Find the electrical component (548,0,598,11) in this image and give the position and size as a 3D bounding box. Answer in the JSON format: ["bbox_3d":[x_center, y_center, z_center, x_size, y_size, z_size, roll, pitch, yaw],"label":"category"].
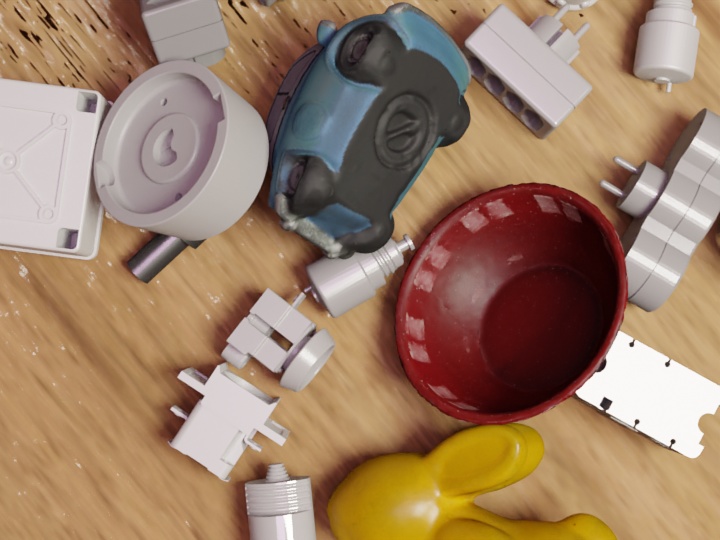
[{"bbox_3d":[0.149,-0.205,0.724,0.048,0.062,0.048,0,87,-1],"label":"electrical component"}]

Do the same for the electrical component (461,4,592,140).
[{"bbox_3d":[0.123,-0.146,0.727,0.083,0.047,0.075,43,86,2],"label":"electrical component"}]

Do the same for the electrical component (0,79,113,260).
[{"bbox_3d":[-0.224,-0.068,0.709,0.109,0.056,0.108,7,87,-1],"label":"electrical component"}]

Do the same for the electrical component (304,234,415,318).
[{"bbox_3d":[0.000,0.000,0.719,0.078,0.040,0.040,-30,88,-3],"label":"electrical component"}]

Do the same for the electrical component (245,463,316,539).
[{"bbox_3d":[-0.051,0.168,0.706,0.043,0.043,0.081,-6,87,-2],"label":"electrical component"}]

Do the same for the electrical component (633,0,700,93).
[{"bbox_3d":[0.211,-0.163,0.734,0.040,0.040,0.078,9,86,-1],"label":"electrical component"}]

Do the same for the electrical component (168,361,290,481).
[{"bbox_3d":[-0.089,0.100,0.711,0.081,0.042,0.063,33,90,1],"label":"electrical component"}]

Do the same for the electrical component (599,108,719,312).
[{"bbox_3d":[0.197,-0.049,0.721,0.074,0.052,0.138,31,86,1],"label":"electrical component"}]

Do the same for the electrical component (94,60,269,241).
[{"bbox_3d":[-0.108,-0.070,0.680,0.108,0.060,0.108,-10,70,30],"label":"electrical component"}]

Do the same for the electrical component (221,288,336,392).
[{"bbox_3d":[-0.050,0.048,0.713,0.055,0.048,0.066,37,86,9],"label":"electrical component"}]

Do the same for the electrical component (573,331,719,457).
[{"bbox_3d":[0.185,0.080,0.711,0.089,0.055,0.050,29,87,0],"label":"electrical component"}]

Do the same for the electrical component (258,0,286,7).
[{"bbox_3d":[-0.076,-0.240,0.713,0.057,0.078,0.113,-42,88,-6],"label":"electrical component"}]

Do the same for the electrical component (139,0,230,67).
[{"bbox_3d":[-0.112,-0.156,0.714,0.047,0.083,0.075,-18,126,-2],"label":"electrical component"}]
